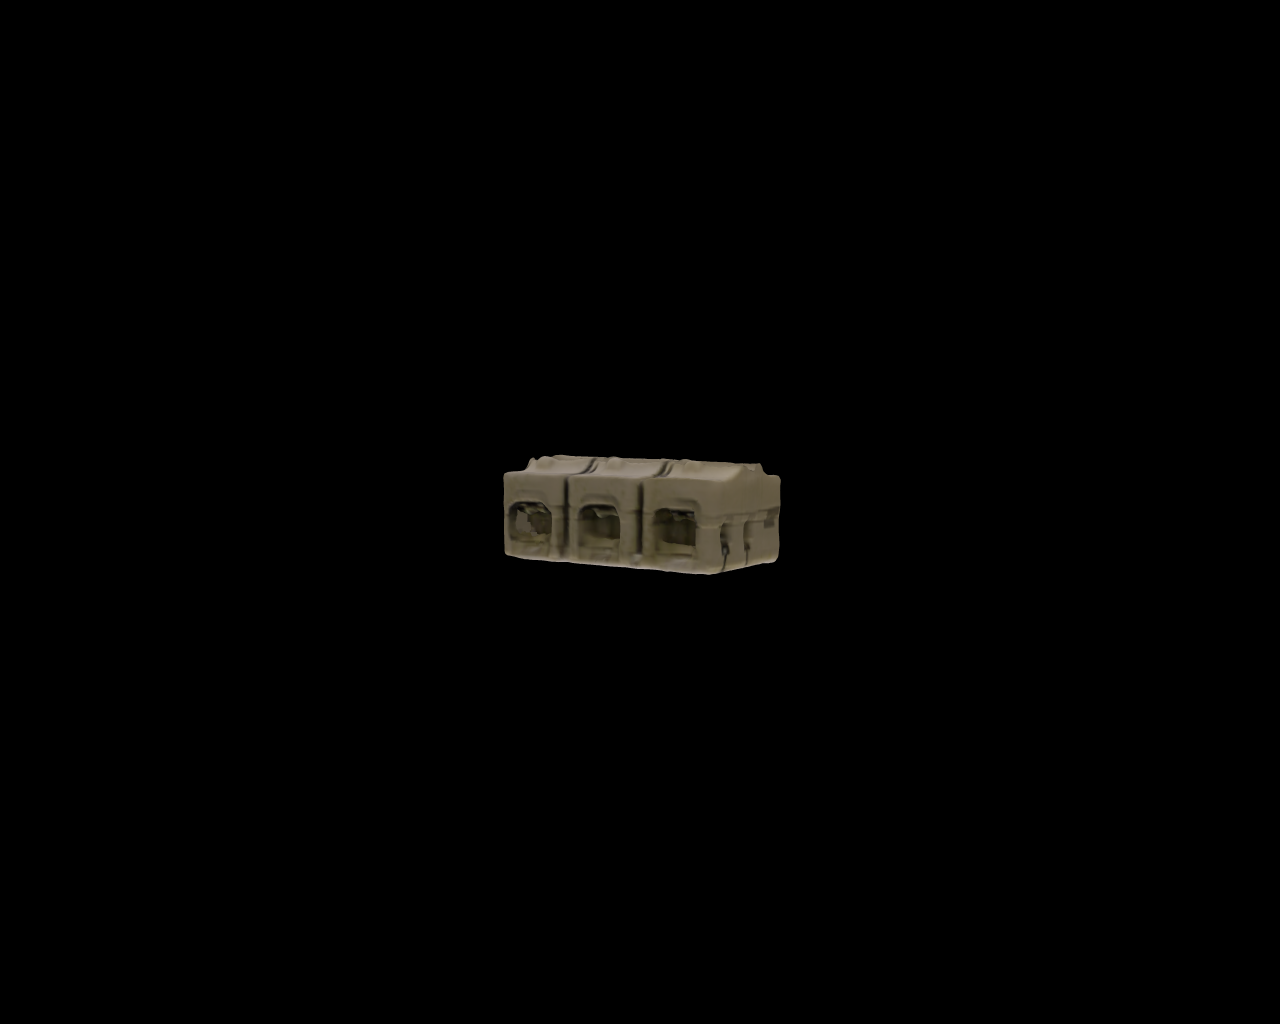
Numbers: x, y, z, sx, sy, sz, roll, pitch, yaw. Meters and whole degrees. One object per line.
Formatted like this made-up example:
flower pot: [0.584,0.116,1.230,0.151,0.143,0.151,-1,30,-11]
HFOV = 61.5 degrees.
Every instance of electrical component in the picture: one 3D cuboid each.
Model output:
electrical component: [0.001,-0.003,0.650,0.150,0.061,0.089,4,7,33]
